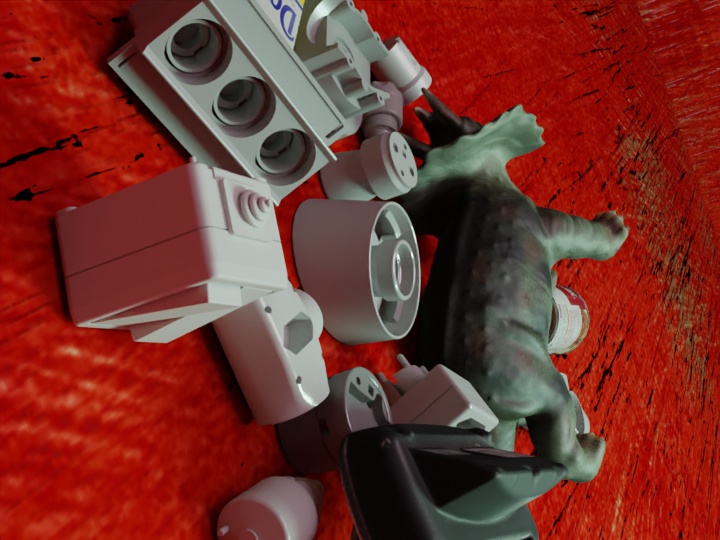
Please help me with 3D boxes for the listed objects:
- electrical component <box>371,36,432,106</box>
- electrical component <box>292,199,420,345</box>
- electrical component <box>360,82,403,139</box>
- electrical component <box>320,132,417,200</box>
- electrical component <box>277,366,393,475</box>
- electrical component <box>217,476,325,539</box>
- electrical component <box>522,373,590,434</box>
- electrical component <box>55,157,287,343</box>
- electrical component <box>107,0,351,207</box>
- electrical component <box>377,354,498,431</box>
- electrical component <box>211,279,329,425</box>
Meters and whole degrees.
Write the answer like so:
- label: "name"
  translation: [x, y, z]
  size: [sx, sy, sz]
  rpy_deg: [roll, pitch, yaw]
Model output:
- label: "electrical component"
  translation: [0.030, -0.164, 0.885]
  size: [0.046, 0.040, 0.040]
  rpy_deg: [51, 31, -26]
- label: "electrical component"
  translation: [0.000, 0.000, 0.709]
  size: [0.099, 0.064, 0.099]
  rpy_deg: [-3, 90, -66]
- label: "electrical component"
  translation: [0.016, -0.113, 0.825]
  size: [0.035, 0.035, 0.061]
  rpy_deg: [42, 41, -48]
- label: "electrical component"
  translation: [0.006, -0.068, 0.749]
  size: [0.045, 0.055, 0.045]
  rpy_deg: [44, 37, -46]
- label: "electrical component"
  translation: [-0.015, 0.087, 0.610]
  size: [0.055, 0.047, 0.055]
  rpy_deg: [44, 37, -46]
- label: "electrical component"
  translation: [-0.040, 0.123, 0.542]
  size: [0.078, 0.040, 0.040]
  rpy_deg: [-19, 91, -65]
- label: "electrical component"
  translation: [0.175, 0.119, 0.988]
  size: [0.077, 0.044, 0.079]
  rpy_deg: [35, 44, -53]
- label: "electrical component"
  translation: [-0.078, -0.007, 0.482]
  size: [0.062, 0.096, 0.061]
  rpy_deg: [12, 63, -62]
- label: "electrical component"
  translation: [-0.072, -0.101, 0.591]
  size: [0.121, 0.079, 0.063]
  rpy_deg: [50, 4, -40]
- label: "electrical component"
  translation: [0.038, 0.089, 0.709]
  size: [0.076, 0.066, 0.047]
  rpy_deg: [53, 10, 35]
- label: "electrical component"
  translation: [-0.045, 0.033, 0.589]
  size: [0.077, 0.043, 0.079]
  rpy_deg: [67, 25, -10]
